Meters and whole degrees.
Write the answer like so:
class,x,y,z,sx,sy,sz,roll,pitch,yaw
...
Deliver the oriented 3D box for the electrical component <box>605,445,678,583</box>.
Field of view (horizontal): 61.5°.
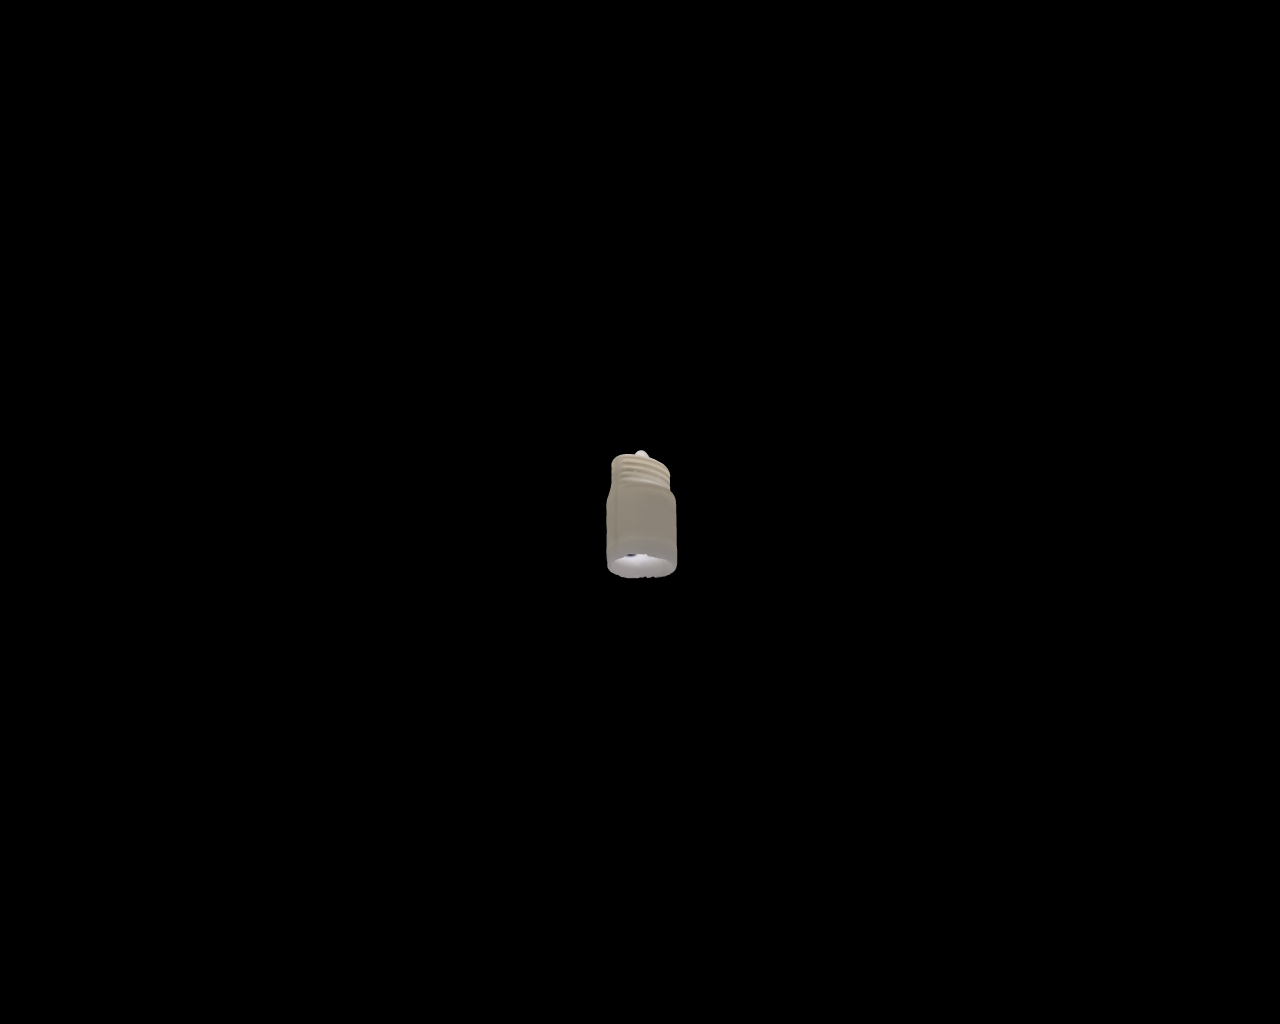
class,x,y,z,sx,sy,sz,roll,pitch,yaw
electrical component,0.001,-0.003,0.650,0.043,0.081,0.043,0,-23,0
